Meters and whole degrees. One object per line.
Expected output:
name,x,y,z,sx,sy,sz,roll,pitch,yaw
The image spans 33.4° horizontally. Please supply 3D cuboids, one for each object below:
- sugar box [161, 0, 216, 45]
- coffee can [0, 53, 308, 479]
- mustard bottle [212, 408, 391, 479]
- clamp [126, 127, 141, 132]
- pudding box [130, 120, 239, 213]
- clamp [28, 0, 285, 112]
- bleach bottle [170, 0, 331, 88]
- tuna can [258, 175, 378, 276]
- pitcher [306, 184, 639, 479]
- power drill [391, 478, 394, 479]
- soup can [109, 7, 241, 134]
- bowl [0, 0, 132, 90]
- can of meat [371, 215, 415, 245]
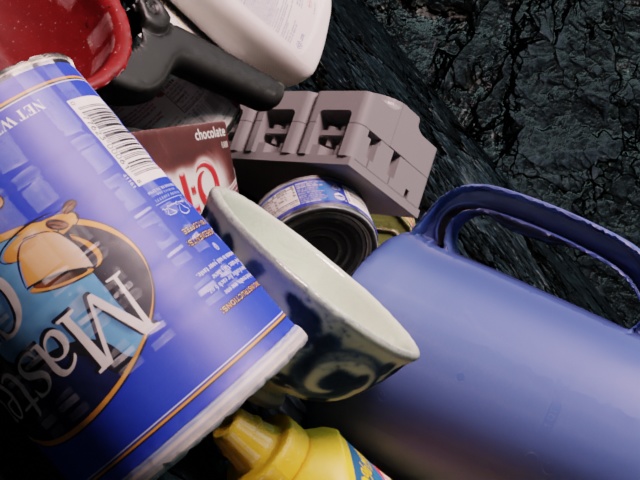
sugar box,-0.127,-0.153,0.827,0.093,0.048,0.176,50,11,1
coffee can,-0.088,0.017,0.399,0.140,0.103,0.102,50,15,1
mustard bottle,0.023,0.142,0.499,0.191,0.058,0.096,43,12,-20
clamp,-0.117,-0.042,0.592,0.120,0.039,0.171,58,18,11
pudding box,-0.077,-0.009,0.522,0.113,0.039,0.090,-26,107,-67
clamp,-0.102,-0.123,0.633,0.164,0.036,0.209,55,33,-10
bleach bottle,-0.092,-0.228,0.858,0.250,0.068,0.102,38,51,-41
tuna can,-0.005,0.001,0.716,0.086,0.086,0.034,38,20,-36
pitcher,0.126,0.084,0.546,0.243,0.144,0.149,21,-41,29
power drill,0.150,0.152,0.667,0.184,0.057,0.187,45,58,7
soup can,-0.110,-0.102,0.703,0.102,0.068,0.068,43,16,-25
bowl,-0.170,-0.098,0.482,0.162,0.055,0.162,23,36,-18
can of meat,0.042,-0.025,0.980,0.102,0.057,0.084,50,12,-1
